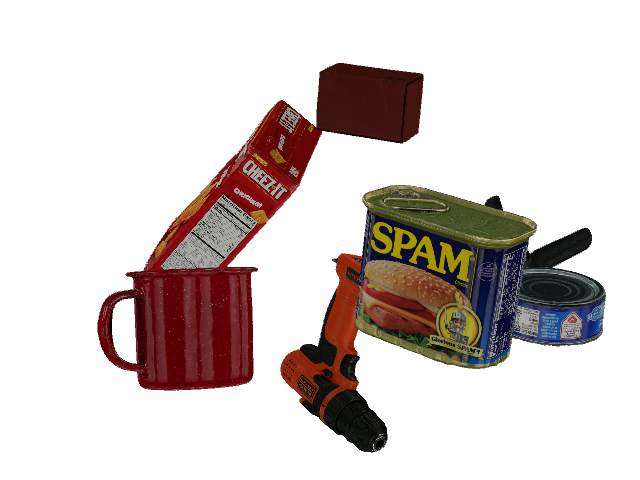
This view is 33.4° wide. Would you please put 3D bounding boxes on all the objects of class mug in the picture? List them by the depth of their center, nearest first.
[{"bbox_3d":[-0.099,0.061,0.744,0.117,0.081,0.093,0,-3,-36],"label":"mug"}]

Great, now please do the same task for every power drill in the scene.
[{"bbox_3d":[0.039,0.123,1.206,0.057,0.188,0.185,13,15,-42],"label":"power drill"}]

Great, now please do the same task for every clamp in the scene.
[{"bbox_3d":[0.198,0.019,1.124,0.120,0.039,0.171,24,48,27],"label":"clamp"}]

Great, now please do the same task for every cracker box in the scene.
[{"bbox_3d":[-0.100,-0.042,1.203,0.072,0.214,0.164,38,26,-10],"label":"cracker box"}]

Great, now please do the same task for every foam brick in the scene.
[{"bbox_3d":[0.041,-0.116,0.893,0.078,0.051,0.053,11,20,19],"label":"foam brick"}]

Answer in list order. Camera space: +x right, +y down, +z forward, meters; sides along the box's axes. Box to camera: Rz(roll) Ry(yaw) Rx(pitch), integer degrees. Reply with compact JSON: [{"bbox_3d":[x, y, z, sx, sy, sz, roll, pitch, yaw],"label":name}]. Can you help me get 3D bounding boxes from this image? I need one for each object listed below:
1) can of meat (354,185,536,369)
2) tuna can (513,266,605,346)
[{"bbox_3d":[0.071,0.021,0.638,0.102,0.084,0.057,19,24,34],"label":"can of meat"},{"bbox_3d":[0.178,0.050,0.833,0.086,0.034,0.086,1,19,-1],"label":"tuna can"}]
